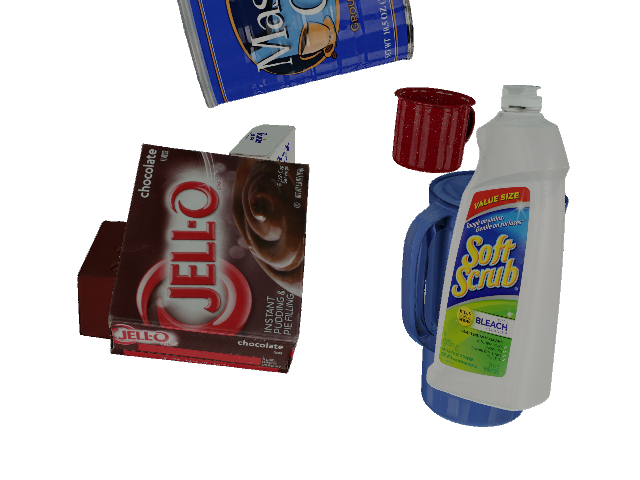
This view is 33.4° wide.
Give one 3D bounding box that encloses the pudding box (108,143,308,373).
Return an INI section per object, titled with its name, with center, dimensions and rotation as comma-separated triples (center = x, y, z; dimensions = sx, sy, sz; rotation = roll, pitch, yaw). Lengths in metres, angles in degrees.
[pudding box]
center = -0.054, 0.008, 0.541
dimensions = 0.090, 0.113, 0.039
rotation = 7, -39, -6

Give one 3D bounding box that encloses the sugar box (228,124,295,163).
[sugar box]
center = -0.054, -0.014, 1.018
dimensions = 0.048, 0.176, 0.093
rotation = 4, 24, 13

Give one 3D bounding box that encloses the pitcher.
[pitcher]
center = 0.155, 0.061, 1.063
dimensions = 0.149, 0.243, 0.145
rotation = 6, 21, 7

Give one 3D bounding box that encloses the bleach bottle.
[bleach bottle]
center = 0.144, 0.002, 0.852
dimensions = 0.103, 0.251, 0.067
rotation = 13, 15, 41

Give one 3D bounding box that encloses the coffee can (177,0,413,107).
[coffee can]
center = -0.019, -0.154, 0.705
dimensions = 0.140, 0.103, 0.103
rotation = -14, 0, -1

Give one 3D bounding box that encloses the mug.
[mug]
center = 0.136, -0.129, 1.240
dimensions = 0.117, 0.081, 0.093
rotation = -13, 27, -42

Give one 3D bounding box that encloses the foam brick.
[foam brick]
center = -0.136, 0.028, 0.751
dimensions = 0.053, 0.051, 0.078
rotation = 5, 30, -1
